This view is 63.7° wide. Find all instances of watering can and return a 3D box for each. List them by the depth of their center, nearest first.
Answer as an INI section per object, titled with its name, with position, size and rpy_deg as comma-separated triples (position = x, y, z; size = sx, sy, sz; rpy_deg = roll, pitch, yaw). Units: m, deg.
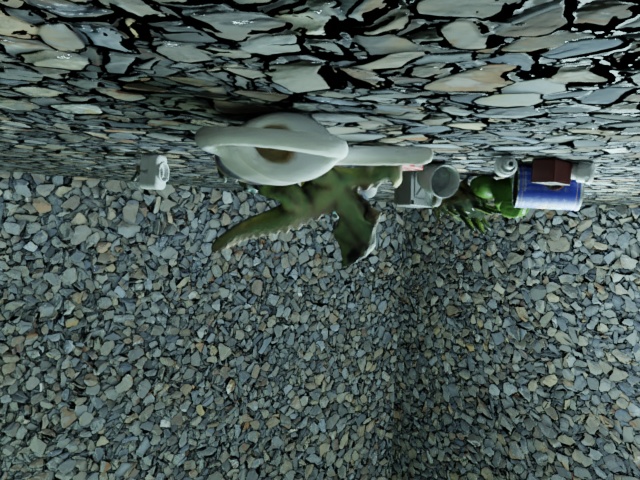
[watering can]
position = -0.022, -0.133, 0.789
size = 0.348, 0.104, 0.224
rpy_deg = 2, -177, -25

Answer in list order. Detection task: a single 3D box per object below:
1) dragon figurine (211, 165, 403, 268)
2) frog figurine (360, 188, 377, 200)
[dragon figurine]
position = 0.003, -0.051, 1.023
size = 0.245, 0.411, 0.121
rpy_deg = 43, 175, 17
[frog figurine]
position = 0.116, -0.178, 1.604
size = 0.137, 0.120, 0.163
rpy_deg = -5, -146, 23
